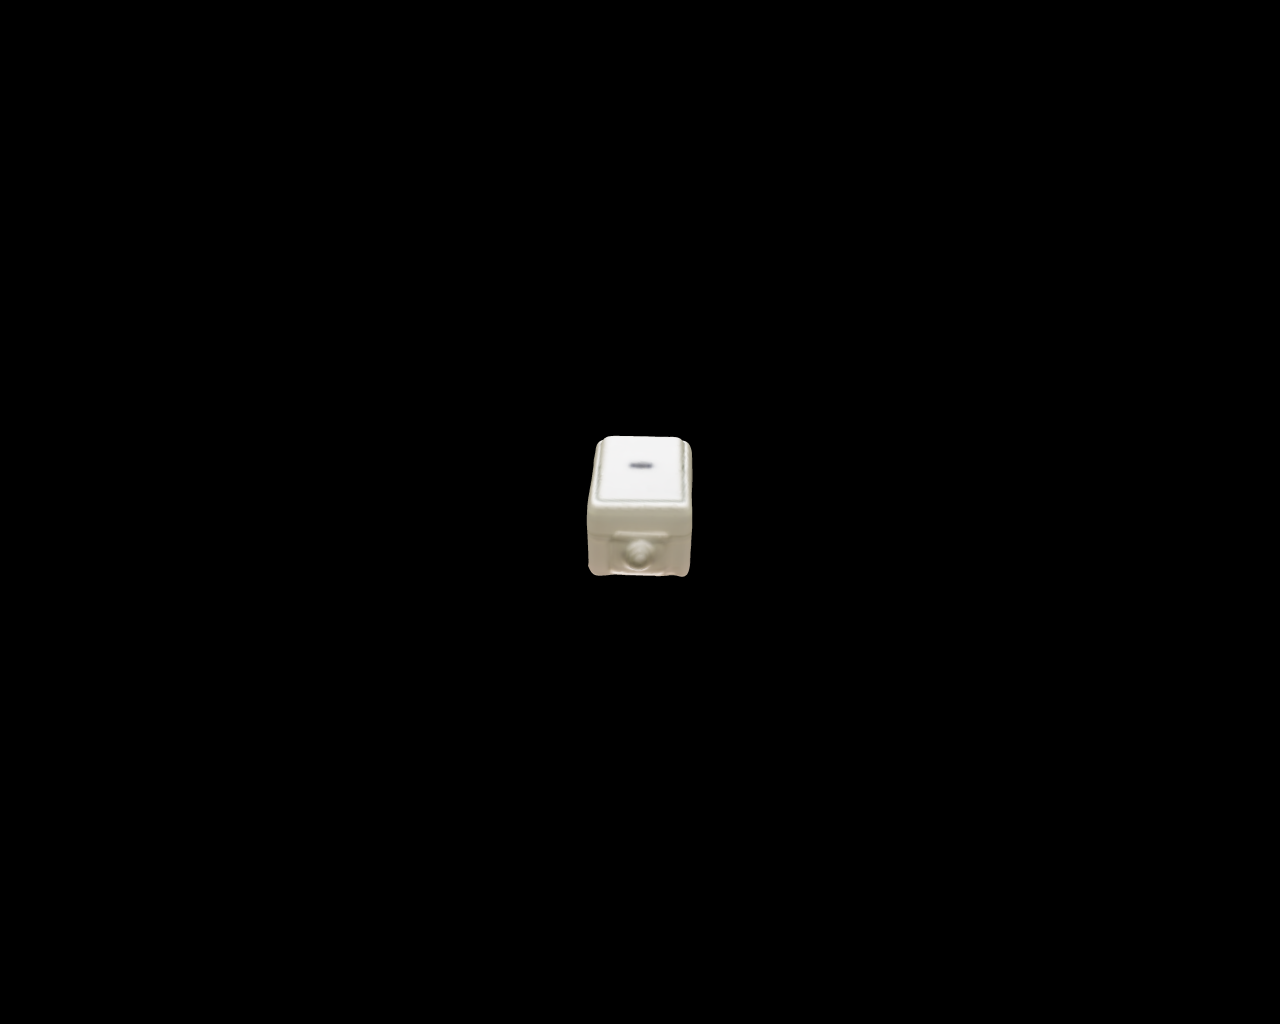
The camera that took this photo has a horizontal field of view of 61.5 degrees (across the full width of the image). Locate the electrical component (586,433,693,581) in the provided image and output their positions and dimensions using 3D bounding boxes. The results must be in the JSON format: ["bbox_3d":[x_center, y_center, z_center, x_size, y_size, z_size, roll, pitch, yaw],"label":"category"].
[{"bbox_3d":[0.001,-0.003,0.650,0.062,0.061,0.096,1,35,2],"label":"electrical component"}]
